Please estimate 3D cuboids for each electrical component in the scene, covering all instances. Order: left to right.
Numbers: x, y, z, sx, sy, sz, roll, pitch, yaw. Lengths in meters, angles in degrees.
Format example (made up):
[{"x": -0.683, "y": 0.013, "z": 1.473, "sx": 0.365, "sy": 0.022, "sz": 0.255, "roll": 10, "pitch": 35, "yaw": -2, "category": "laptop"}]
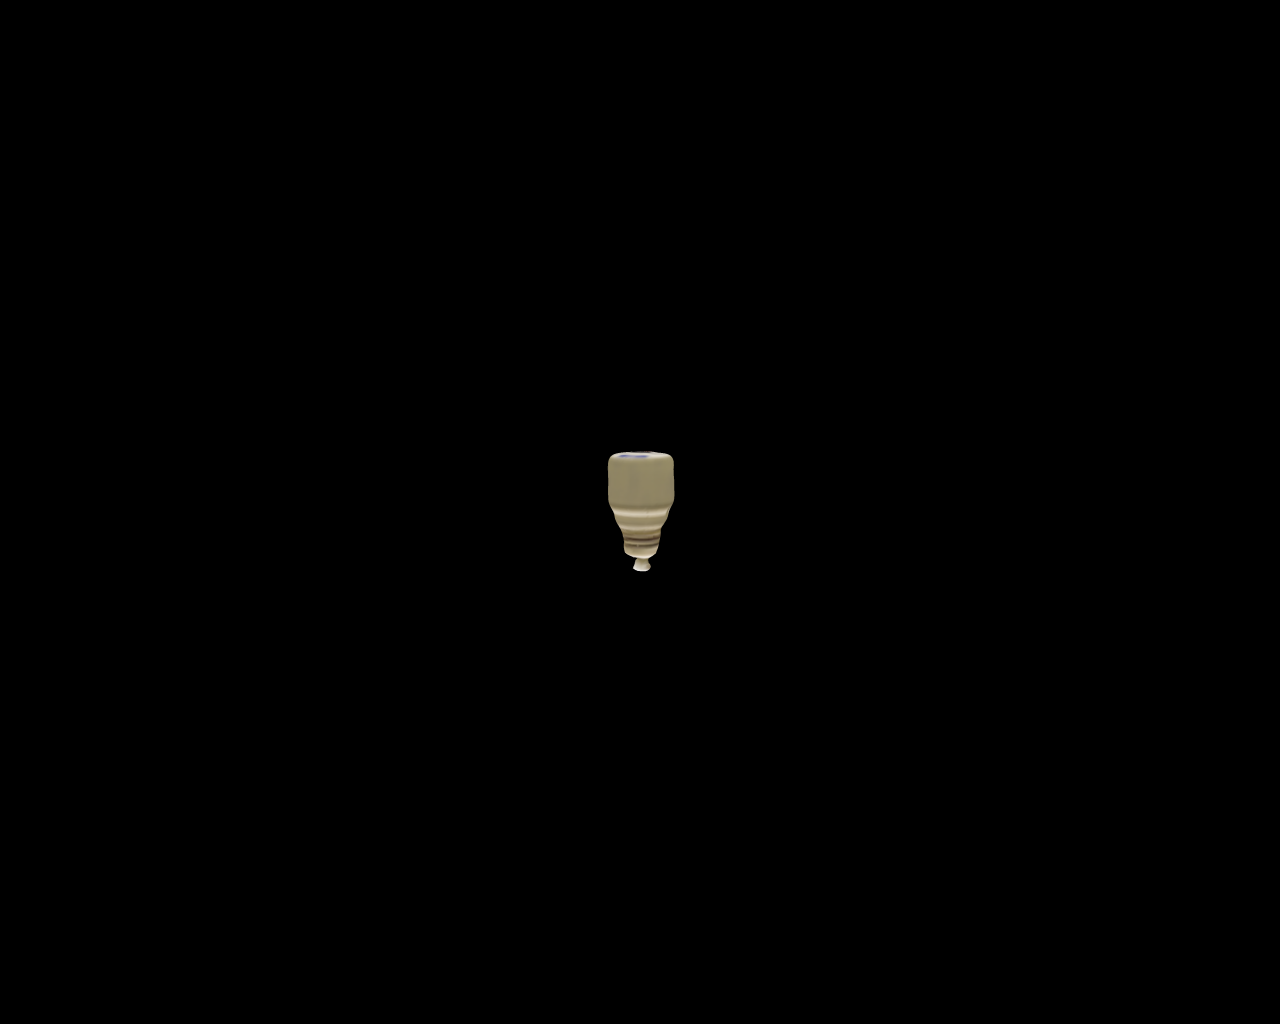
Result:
[{"x": 0.001, "y": -0.003, "z": 0.650, "sx": 0.040, "sy": 0.078, "sz": 0.040, "roll": 0, "pitch": 7, "yaw": 0, "category": "electrical component"}]
